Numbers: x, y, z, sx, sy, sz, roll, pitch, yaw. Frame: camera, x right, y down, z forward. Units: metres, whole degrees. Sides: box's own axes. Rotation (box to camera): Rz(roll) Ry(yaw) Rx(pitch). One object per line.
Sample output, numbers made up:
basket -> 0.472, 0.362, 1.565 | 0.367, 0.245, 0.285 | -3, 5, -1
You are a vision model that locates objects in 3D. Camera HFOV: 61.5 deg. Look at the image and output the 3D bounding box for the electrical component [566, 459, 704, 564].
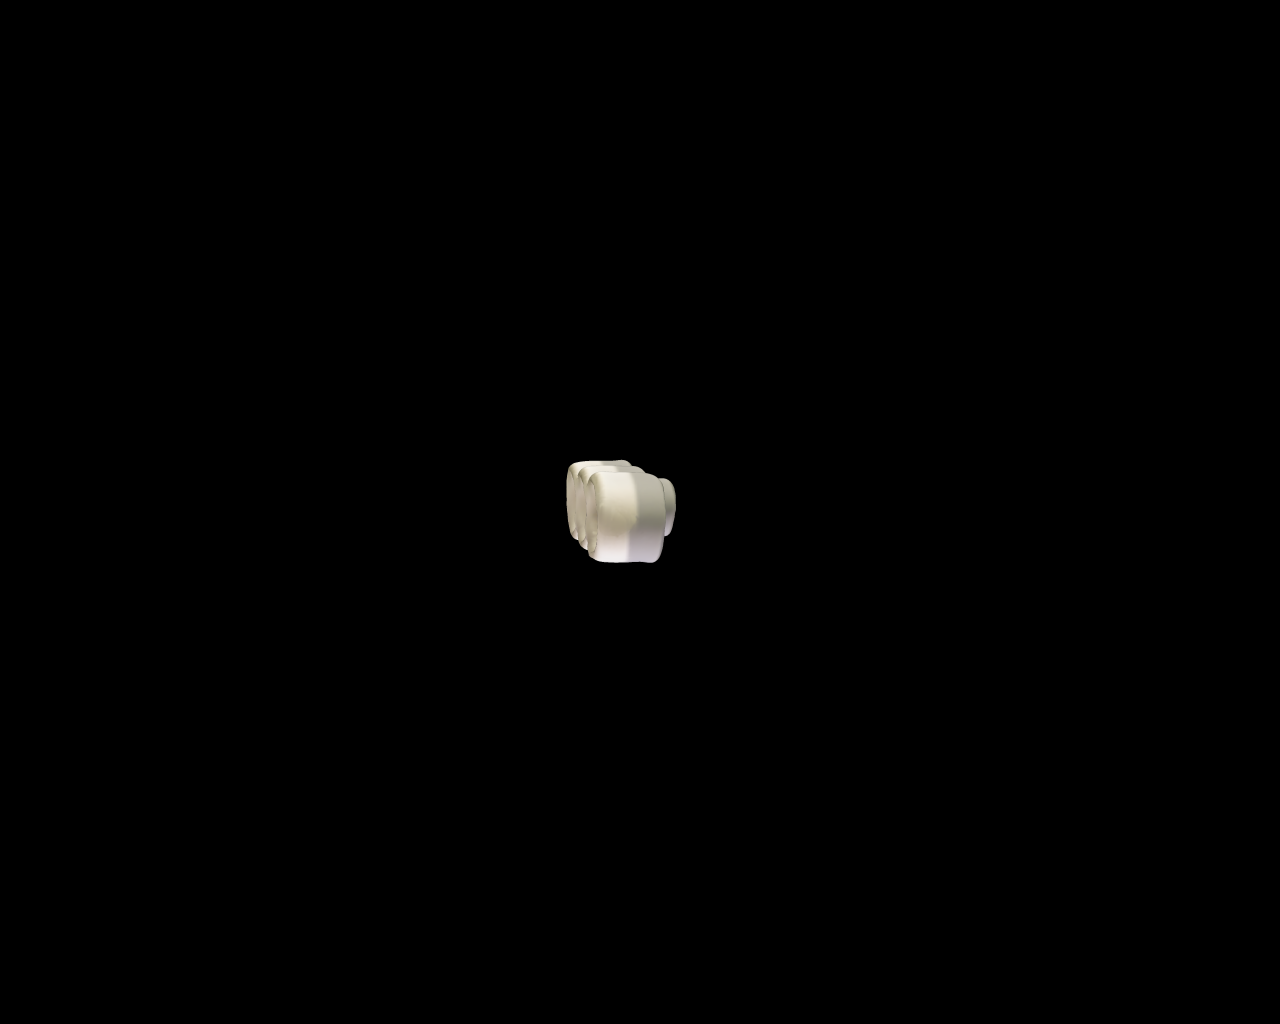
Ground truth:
electrical component -> 0.001, -0.003, 0.650 | 0.074, 0.052, 0.138 | -1, 7, -11
